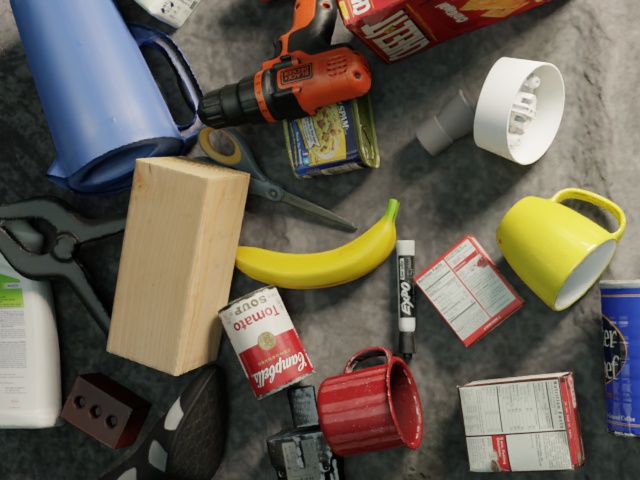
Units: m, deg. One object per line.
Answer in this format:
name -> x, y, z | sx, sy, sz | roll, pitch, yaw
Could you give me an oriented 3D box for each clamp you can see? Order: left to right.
clamp -> -0.268, 0.001, 1.172 | 0.210, 0.036, 0.164 | 27, 88, 0

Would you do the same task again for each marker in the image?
marker -> 0.088, 0.061, 1.092 | 0.020, 0.020, 0.121 | -2, 88, 17

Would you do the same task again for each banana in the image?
banana -> -0.001, 0.018, 1.114 | 0.198, 0.037, 0.069 | -16, 70, 17

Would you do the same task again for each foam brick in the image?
foam brick -> -0.235, 0.187, 1.173 | 0.078, 0.051, 0.053 | 27, 95, 17

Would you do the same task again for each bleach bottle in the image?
bleach bottle -> -0.339, 0.084, 1.205 | 0.103, 0.068, 0.251 | -2, 84, 14

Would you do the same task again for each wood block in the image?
wood block -> -0.147, 0.024, 1.110 | 0.091, 0.090, 0.206 | 16, 103, 22

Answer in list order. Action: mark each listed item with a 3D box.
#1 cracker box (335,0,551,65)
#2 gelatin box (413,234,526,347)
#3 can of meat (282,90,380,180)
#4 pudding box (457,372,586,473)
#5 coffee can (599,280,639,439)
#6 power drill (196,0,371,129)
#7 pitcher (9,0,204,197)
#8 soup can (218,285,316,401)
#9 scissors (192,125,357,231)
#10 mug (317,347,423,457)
cracker box -> 0.132, -0.248, 1.015 | 0.214, 0.164, 0.072 | -20, 80, 16
gelatin box -> 0.149, 0.051, 1.068 | 0.073, 0.030, 0.089 | -41, 77, 13
can of meat -> 0.010, -0.117, 1.105 | 0.084, 0.057, 0.102 | -10, 84, 19
pudding box -> 0.194, 0.178, 1.031 | 0.114, 0.039, 0.090 | -10, 84, 32
coffee can -> 0.311, 0.105, 0.976 | 0.103, 0.102, 0.140 | -3, 87, 17
power drill -> -0.040, -0.207, 1.093 | 0.185, 0.057, 0.187 | -11, 64, 18
pitcher -> -0.238, -0.182, 1.158 | 0.145, 0.149, 0.243 | -30, 76, 29
soup can -> -0.056, 0.106, 1.107 | 0.068, 0.068, 0.102 | -27, 84, 15
scissors -> -0.054, -0.070, 1.128 | 0.202, 0.016, 0.096 | 11, 120, 18
mug -> 0.049, 0.160, 1.072 | 0.082, 0.093, 0.117 | -15, 53, 21
